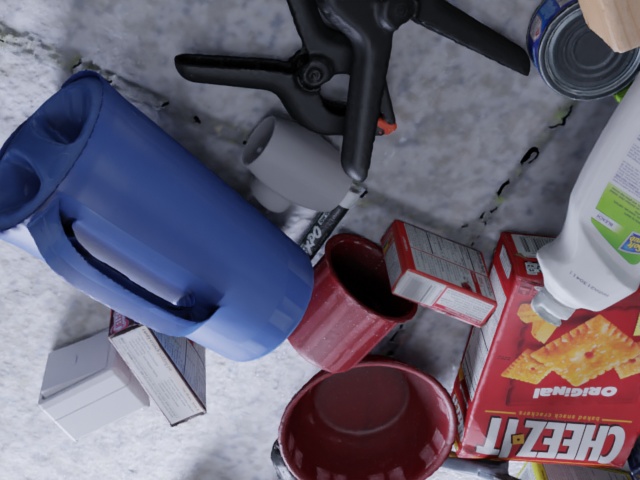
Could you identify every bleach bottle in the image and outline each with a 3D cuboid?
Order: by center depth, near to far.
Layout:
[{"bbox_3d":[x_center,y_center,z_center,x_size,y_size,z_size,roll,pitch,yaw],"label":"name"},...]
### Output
[{"bbox_3d":[0.233,-0.043,0.788,0.102,0.068,0.251,34,112,2],"label":"bleach bottle"}]

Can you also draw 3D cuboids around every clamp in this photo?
[{"bbox_3d":[0.060,-0.164,0.752,0.164,0.036,0.210,-27,116,-13],"label":"clamp"},{"bbox_3d":[-0.018,-0.123,0.783,0.120,0.039,0.171,-37,119,19],"label":"clamp"}]

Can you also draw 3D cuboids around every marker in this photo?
[{"bbox_3d":[-0.006,0.001,0.882,0.020,0.020,0.121,25,119,-20],"label":"marker"}]

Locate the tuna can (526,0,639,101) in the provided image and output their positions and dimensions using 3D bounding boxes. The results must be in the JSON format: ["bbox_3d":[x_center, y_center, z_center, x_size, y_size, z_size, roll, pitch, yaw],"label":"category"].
[{"bbox_3d":[0.198,-0.147,0.788,0.086,0.034,0.086,-2,125,-3],"label":"tuna can"}]

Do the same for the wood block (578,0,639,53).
[{"bbox_3d":[0.188,-0.236,0.669,0.090,0.091,0.206,-21,114,9],"label":"wood block"}]

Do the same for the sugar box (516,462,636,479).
[{"bbox_3d":[0.287,0.270,1.047,0.176,0.093,0.048,16,122,-15],"label":"sugar box"}]

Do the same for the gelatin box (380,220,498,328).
[{"bbox_3d":[0.097,0.027,0.876,0.089,0.073,0.030,21,120,-18],"label":"gelatin box"}]

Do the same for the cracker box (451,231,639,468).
[{"bbox_3d":[0.217,0.103,0.939,0.164,0.072,0.214,6,124,-8],"label":"cracker box"}]

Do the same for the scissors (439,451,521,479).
[{"bbox_3d":[0.169,0.211,0.965,0.096,0.202,0.016,10,86,-35],"label":"scissors"}]

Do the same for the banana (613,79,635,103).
[{"bbox_3d":[0.321,-0.092,0.824,0.197,0.037,0.070,29,113,-12],"label":"banana"}]

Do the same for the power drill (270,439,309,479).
[{"bbox_3d":[-0.065,0.280,1.048,0.188,0.057,0.184,-19,120,9],"label":"power drill"}]

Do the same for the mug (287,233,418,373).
[{"bbox_3d":[0.028,0.056,0.889,0.117,0.093,0.082,5,136,-45],"label":"mug"}]

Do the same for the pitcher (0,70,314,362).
[{"bbox_3d":[-0.117,0.002,0.788,0.242,0.149,0.145,37,158,-35],"label":"pitcher"}]

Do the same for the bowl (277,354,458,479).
[{"bbox_3d":[0.041,0.159,0.970,0.162,0.055,0.162,-2,121,-4],"label":"bowl"}]

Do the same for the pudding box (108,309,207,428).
[{"bbox_3d":[-0.133,0.085,0.887,0.039,0.090,0.113,-23,124,10],"label":"pudding box"}]
